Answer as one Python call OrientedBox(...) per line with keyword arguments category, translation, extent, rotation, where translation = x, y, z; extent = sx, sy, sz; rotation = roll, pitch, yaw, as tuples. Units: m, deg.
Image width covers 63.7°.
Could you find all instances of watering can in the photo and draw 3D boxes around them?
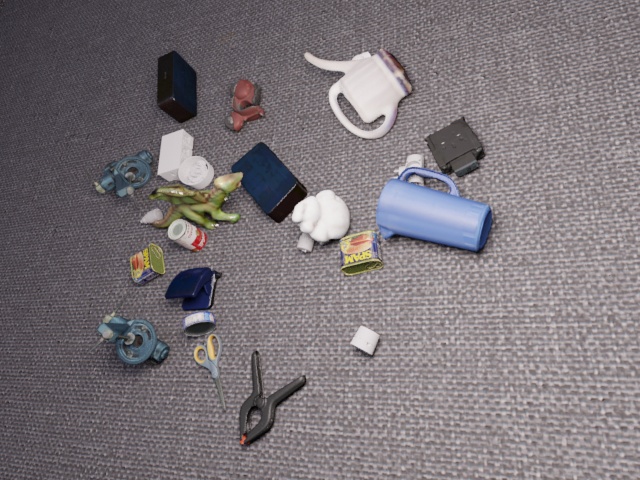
OrientedBox(category="watering can", translation=(0.112, -0.448, 1.436), extent=(0.223, 0.103, 0.351), rotation=(-34, 74, 11))

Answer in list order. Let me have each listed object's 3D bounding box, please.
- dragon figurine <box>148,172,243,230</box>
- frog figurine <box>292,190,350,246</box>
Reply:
OrientedBox(category="dragon figurine", translation=(-0.385, -0.111, 1.478), extent=(0.408, 0.240, 0.124), rotation=(-15, 68, 19))
OrientedBox(category="frog figurine", translation=(0.004, -0.065, 1.299), extent=(0.123, 0.157, 0.139), rotation=(9, 73, 29))
